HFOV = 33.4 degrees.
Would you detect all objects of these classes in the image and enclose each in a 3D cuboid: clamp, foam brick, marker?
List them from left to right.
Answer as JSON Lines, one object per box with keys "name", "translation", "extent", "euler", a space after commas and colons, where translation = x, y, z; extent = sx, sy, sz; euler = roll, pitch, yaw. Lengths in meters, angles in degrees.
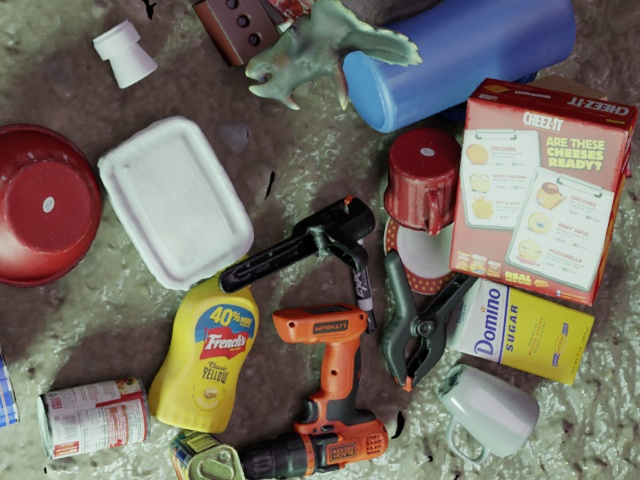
{"name": "foam brick", "translation": [-0.087, -0.226, 1.111], "extent": [0.053, 0.051, 0.078], "euler": [-38, 109, -16]}
{"name": "clamp", "translation": [-0.007, 0.001, 1.125], "extent": [0.165, 0.209, 0.036], "euler": [-11, 107, 19]}
{"name": "marker", "translation": [0.047, 0.048, 1.218], "extent": [0.020, 0.020, 0.121], "euler": [-14, 101, -22]}
{"name": "clamp", "translation": [0.107, 0.088, 1.224], "extent": [0.120, 0.039, 0.171], "euler": [17, 99, -17]}

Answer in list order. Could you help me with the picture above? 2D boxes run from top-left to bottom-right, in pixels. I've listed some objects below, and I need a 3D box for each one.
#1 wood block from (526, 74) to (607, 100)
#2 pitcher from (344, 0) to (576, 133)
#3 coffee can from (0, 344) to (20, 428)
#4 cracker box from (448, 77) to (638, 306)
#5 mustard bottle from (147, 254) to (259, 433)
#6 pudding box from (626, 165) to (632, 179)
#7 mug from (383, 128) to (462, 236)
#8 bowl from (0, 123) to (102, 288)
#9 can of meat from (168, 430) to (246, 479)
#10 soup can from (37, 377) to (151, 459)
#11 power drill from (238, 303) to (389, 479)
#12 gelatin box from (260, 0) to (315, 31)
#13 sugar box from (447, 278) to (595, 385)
{"name": "wood block", "translation": [0.265, -0.072, 1.225], "extent": [0.090, 0.091, 0.206], "euler": [-21, 123, -23]}
{"name": "pitcher", "translation": [0.151, -0.205, 1.185], "extent": [0.242, 0.145, 0.149], "euler": [-27, 93, -15]}
{"name": "coffee can", "translation": [-0.366, 0.145, 1.002], "extent": [0.140, 0.103, 0.103], "euler": [-16, 102, -22]}
{"name": "cracker box", "translation": [0.232, -0.051, 1.130], "extent": [0.072, 0.164, 0.214], "euler": [-50, 149, -51]}
{"name": "mustard bottle", "translation": [-0.114, 0.104, 1.130], "extent": [0.096, 0.058, 0.191], "euler": [21, 86, -41]}
{"name": "pudding box", "translation": [0.309, -0.111, 1.264], "extent": [0.039, 0.114, 0.090], "euler": [-22, 105, -25]}
{"name": "mug", "translation": [0.116, -0.060, 1.170], "extent": [0.093, 0.117, 0.081], "euler": [-4, 143, 1]}
{"name": "bowl", "translation": [-0.272, -0.032, 1.028], "extent": [0.161, 0.055, 0.162], "euler": [-2, 93, -39]}
{"name": "can of meat", "translation": [-0.117, 0.257, 1.134], "extent": [0.057, 0.084, 0.102], "euler": [-21, 104, -20]}
{"name": "soup can", "translation": [-0.230, 0.181, 1.085], "extent": [0.102, 0.069, 0.068], "euler": [-8, 99, -22]}
{"name": "power drill", "translation": [-0.011, 0.170, 1.186], "extent": [0.184, 0.057, 0.188], "euler": [-7, 101, -27]}
{"name": "gelatin box", "translation": [-0.025, -0.263, 1.136], "extent": [0.089, 0.030, 0.073], "euler": [43, 72, -31]}
{"name": "sugar box", "translation": [0.242, 0.109, 1.296], "extent": [0.176, 0.048, 0.093], "euler": [18, 89, -25]}
